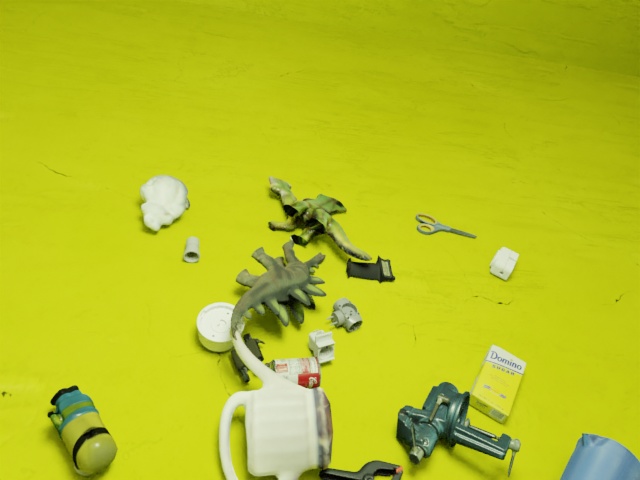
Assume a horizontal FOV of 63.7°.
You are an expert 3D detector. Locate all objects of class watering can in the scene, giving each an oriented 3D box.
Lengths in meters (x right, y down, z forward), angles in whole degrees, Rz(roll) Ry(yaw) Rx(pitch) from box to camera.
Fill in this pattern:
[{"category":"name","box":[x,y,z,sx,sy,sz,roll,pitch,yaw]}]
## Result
[{"category":"watering can","box":[-0.089,0.336,1.036,0.224,0.102,0.355,-1,63,-7]}]

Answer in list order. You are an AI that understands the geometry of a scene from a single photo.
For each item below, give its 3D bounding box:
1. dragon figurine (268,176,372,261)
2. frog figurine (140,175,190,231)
[{"category":"dragon figurine","box":[0.005,-0.077,1.533,0.412,0.119,0.247,28,37,13]},{"category":"frog figurine","box":[-0.443,-0.106,1.429,0.137,0.120,0.163,37,32,-4]}]
